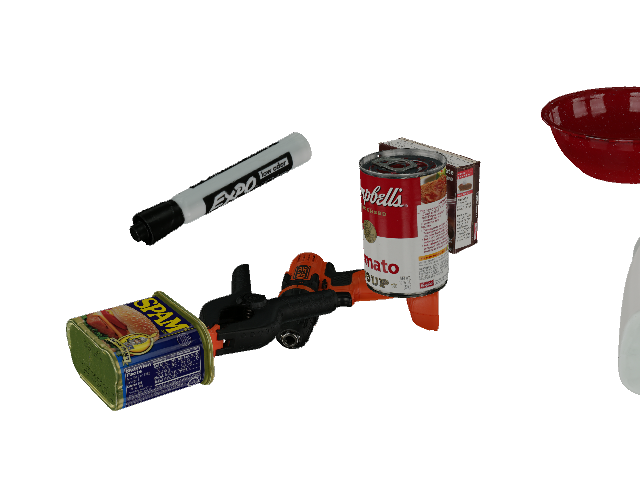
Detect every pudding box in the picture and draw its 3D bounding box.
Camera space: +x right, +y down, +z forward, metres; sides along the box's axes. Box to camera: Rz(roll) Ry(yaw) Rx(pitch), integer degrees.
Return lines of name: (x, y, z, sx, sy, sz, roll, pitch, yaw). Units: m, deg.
pudding box: (0.106, -0.047, 1.064, 0.039, 0.090, 0.114, -20, 28, -37)

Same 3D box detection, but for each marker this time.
marker: (-0.055, -0.029, 0.599, 0.120, 0.020, 0.020, -30, 17, -32)

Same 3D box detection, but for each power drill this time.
power drill: (0.043, 0.068, 1.236, 0.188, 0.057, 0.184, 1, 28, 6)

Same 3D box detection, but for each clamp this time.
clamp: (-0.074, 0.067, 1.065, 0.120, 0.039, 0.171, 14, 21, 32)

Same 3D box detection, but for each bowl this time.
bowl: (0.283, -0.093, 0.976, 0.162, 0.055, 0.162, -4, 24, 2)

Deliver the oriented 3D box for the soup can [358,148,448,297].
soup can: (0.066, -0.014, 0.837, 0.068, 0.102, 0.068, -3, 21, 1)

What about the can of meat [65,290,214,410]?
can of meat: (-0.147, 0.088, 0.862, 0.083, 0.057, 0.102, -15, 27, -32)

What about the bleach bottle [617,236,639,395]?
bleach bottle: (0.270, 0.037, 0.759, 0.103, 0.068, 0.250, 9, 21, 17)
